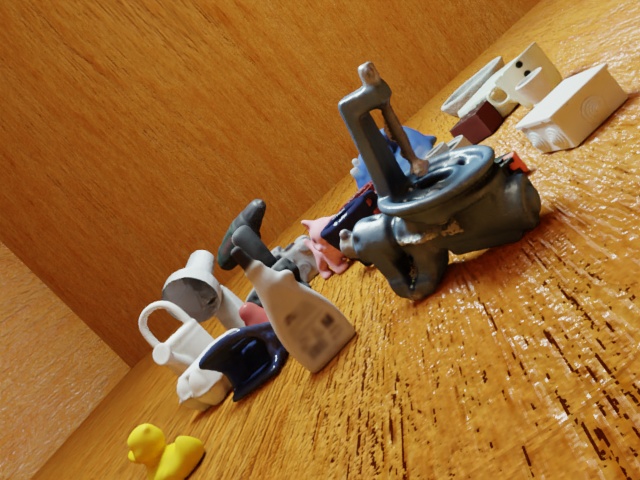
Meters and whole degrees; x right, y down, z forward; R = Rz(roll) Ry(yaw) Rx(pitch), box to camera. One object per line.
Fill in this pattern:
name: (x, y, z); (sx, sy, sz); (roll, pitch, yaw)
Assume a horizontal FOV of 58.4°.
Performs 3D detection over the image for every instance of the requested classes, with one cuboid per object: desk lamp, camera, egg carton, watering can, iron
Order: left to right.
watering can: (-0.272, 0.203, 1.123); (0.101, 0.194, 0.172); (-44, 7, -13)
desk lamp: (-0.229, 0.126, 1.267); (0.118, 0.213, 0.203); (-40, 7, 19)
egg carton: (-0.174, 0.220, 0.976); (0.107, 0.069, 0.150); (-37, 9, 43)
camera: (-0.060, 0.047, 1.262); (0.143, 0.101, 0.137); (-42, 7, 8)
iron: (0.140, -0.163, 1.241); (0.259, 0.141, 0.118); (-47, 8, -32)

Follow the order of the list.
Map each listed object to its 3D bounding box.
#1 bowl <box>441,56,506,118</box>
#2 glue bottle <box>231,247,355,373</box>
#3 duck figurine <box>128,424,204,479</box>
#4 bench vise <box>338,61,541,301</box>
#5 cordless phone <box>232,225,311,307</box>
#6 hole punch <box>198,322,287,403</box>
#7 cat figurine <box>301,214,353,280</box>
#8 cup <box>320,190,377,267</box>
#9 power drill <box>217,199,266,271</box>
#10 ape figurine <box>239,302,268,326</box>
bowl: (0.356, -0.324, 1.274); (0.167, 0.075, 0.167); (-42, 7, 7)
glue bottle: (-0.041, 0.072, 0.675); (0.078, 0.173, 0.037); (-44, 7, -9)
duck figurine: (-0.210, 0.277, 0.752); (0.104, 0.086, 0.077); (-39, 8, 30)
bench vise: (0.073, -0.050, 0.567); (0.207, 0.220, 0.121); (-40, 8, 24)
cordless phone: (-0.124, 0.071, 1.121); (0.094, 0.185, 0.148); (-36, 10, 45)
hole punch: (-0.110, 0.166, 0.845); (0.108, 0.091, 0.101); (-40, 7, 22)
cat figurine: (0.010, 0.004, 1.052); (0.067, 0.118, 0.127); (-46, 8, -26)
cup: (0.070, -0.015, 0.909); (0.118, 0.095, 0.091); (-46, 7, -24)
power drill: (-0.141, 0.032, 1.366); (0.229, 0.208, 0.076); (-38, 9, 37)
ape figurine: (-0.092, 0.136, 0.924); (0.078, 0.092, 0.076); (-44, 7, -11)
